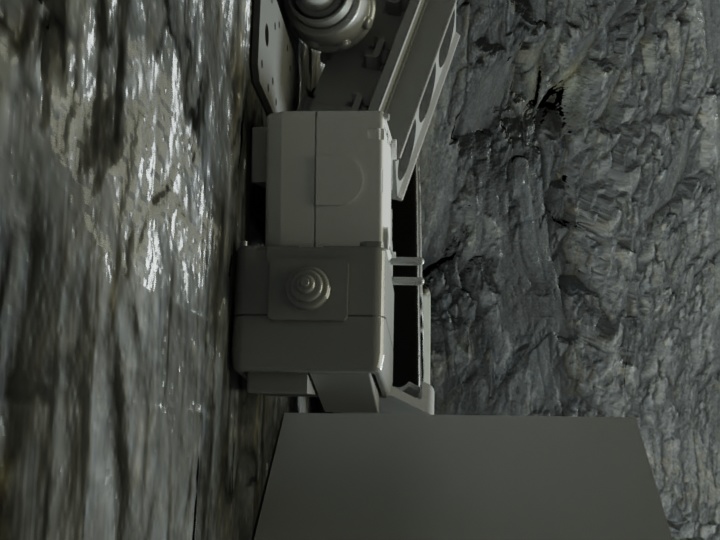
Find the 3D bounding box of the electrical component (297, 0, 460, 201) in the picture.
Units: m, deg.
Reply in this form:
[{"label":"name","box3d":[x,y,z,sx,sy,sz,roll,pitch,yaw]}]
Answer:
[{"label":"electrical component","box3d":[0.011,-0.108,0.614,0.078,0.063,0.121,82,24,-62]}]

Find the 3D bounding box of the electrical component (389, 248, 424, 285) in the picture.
[{"label":"electrical component","box3d":[0.000,0.000,0.615,0.138,0.074,0.052,85,8,-53]}]

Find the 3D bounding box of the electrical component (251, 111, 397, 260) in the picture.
[{"label":"electrical component","box3d":[-0.015,-0.036,0.507,0.096,0.061,0.061,26,65,-85]}]

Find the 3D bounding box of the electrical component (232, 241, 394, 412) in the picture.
[{"label":"electrical component","box3d":[-0.018,0.026,0.460,0.096,0.062,0.061,74,17,-75]}]

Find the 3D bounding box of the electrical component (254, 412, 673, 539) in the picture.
[{"label":"electrical component","box3d":[0.049,0.126,0.536,0.105,0.186,0.060,-81,170,-65]}]

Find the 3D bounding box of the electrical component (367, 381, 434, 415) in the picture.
[{"label":"electrical component","box3d":[0.003,0.105,0.624,0.089,0.050,0.055,-63,-177,15]}]

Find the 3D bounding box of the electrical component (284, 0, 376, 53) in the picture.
[{"label":"electrical component","box3d":[-0.020,-0.143,0.563,0.062,0.048,0.048,10,80,-79]}]
